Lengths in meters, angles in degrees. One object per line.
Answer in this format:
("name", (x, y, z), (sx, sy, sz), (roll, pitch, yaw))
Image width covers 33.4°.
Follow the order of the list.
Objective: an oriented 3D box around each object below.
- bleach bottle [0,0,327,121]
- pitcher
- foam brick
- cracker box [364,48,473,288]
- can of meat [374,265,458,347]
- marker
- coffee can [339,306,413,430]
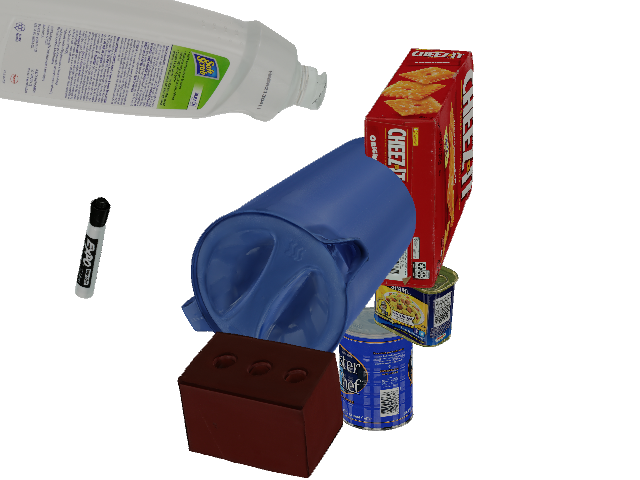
("bleach bottle", (-0.121, -0.129, 0.782), (0.250, 0.068, 0.103), (10, -44, -14))
("pitcher", (-0.003, 0.000, 0.901), (0.149, 0.145, 0.242), (22, 30, 16))
("foam brick", (-0.033, 0.092, 0.604), (0.078, 0.051, 0.053), (8, 31, 20))
("cracker box", (0.099, -0.075, 1.016), (0.072, 0.164, 0.213), (5, 27, 15))
("can of meat", (0.110, 0.068, 1.258), (0.102, 0.084, 0.057), (26, 38, 38))
("marker", (-0.225, 0.007, 1.055), (0.020, 0.121, 0.020), (13, 36, -10))
("coffee can", (0.076, 0.173, 1.456), (0.103, 0.140, 0.103), (-1, 17, 0))
